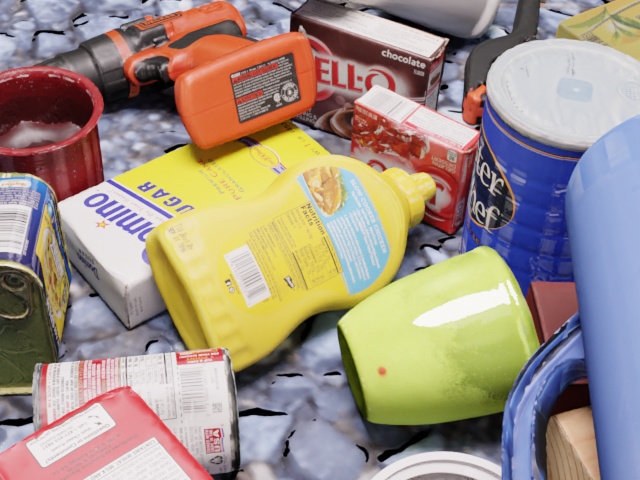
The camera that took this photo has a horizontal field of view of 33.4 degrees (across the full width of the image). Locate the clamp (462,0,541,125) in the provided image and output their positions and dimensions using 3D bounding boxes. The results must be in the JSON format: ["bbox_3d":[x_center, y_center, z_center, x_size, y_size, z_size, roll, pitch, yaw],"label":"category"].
[{"bbox_3d":[0.165,-0.149,0.851,0.171,0.039,0.120,-27,50,-27],"label":"clamp"}]

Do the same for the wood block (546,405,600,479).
[{"bbox_3d":[0.219,0.122,0.534,0.206,0.090,0.091,-11,46,-14],"label":"wood block"}]

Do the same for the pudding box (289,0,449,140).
[{"bbox_3d":[0.031,-0.117,0.775,0.114,0.090,0.039,20,46,17],"label":"pudding box"}]

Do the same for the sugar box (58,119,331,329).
[{"bbox_3d":[-0.075,-0.020,0.701,0.176,0.048,0.093,-27,51,-29],"label":"sugar box"}]

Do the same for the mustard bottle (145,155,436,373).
[{"bbox_3d":[-0.005,0.001,0.655,0.191,0.058,0.096,-26,92,-28],"label":"mustard bottle"}]

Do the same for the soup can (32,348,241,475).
[{"bbox_3d":[-0.096,0.094,0.564,0.102,0.068,0.068,-5,44,-8],"label":"soup can"}]

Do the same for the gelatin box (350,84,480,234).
[{"bbox_3d":[0.063,-0.054,0.722,0.089,0.073,0.030,29,49,25],"label":"gelatin box"}]

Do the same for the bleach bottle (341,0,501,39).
[{"bbox_3d":[0.046,-0.200,0.796,0.103,0.068,0.250,25,17,26],"label":"bleach bottle"}]

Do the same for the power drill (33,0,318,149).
[{"bbox_3d":[-0.104,-0.119,0.759,0.184,0.057,0.188,-26,32,-24],"label":"power drill"}]

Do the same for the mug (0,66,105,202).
[{"bbox_3d":[-0.195,-0.061,0.712,0.117,0.081,0.093,32,51,27],"label":"mug"}]

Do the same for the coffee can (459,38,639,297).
[{"bbox_3d":[0.145,-0.037,0.659,0.103,0.140,0.103,1,44,-1],"label":"coffee can"}]

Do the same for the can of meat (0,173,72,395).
[{"bbox_3d":[-0.177,0.024,0.611,0.057,0.102,0.084,-1,42,-3],"label":"can of meat"}]

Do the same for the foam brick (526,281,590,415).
[{"bbox_3d":[0.148,0.069,0.614,0.053,0.051,0.078,2,44,-2],"label":"foam brick"}]

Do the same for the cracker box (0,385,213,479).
[{"bbox_3d":[-0.032,0.180,0.407,0.072,0.164,0.214,-31,53,-27],"label":"cracker box"}]

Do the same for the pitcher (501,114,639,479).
[{"bbox_3d":[0.164,0.054,0.456,0.149,0.145,0.242,12,40,-8],"label":"pitcher"}]
